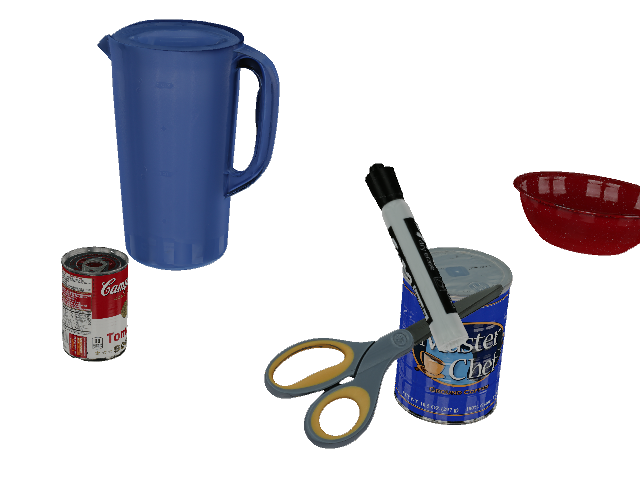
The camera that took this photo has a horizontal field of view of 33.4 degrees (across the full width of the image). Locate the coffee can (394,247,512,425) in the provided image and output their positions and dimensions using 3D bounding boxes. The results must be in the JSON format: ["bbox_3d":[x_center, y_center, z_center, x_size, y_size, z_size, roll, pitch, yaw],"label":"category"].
[{"bbox_3d":[0.126,0.091,1.028,0.103,0.140,0.103,2,25,-1],"label":"coffee can"}]

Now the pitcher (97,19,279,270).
[{"bbox_3d":[-0.136,-0.096,1.085,0.144,0.243,0.149,-11,28,-29],"label":"pitcher"}]

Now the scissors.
[{"bbox_3d":[0.059,0.096,0.808,0.201,0.096,0.016,-13,-30,-8],"label":"scissors"}]

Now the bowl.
[{"bbox_3d":[0.277,-0.025,1.106,0.162,0.055,0.162,5,19,-2],"label":"bowl"}]

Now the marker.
[{"bbox_3d":[0.054,0.007,0.625,0.020,0.121,0.020,-18,-22,-8],"label":"marker"}]

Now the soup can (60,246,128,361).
[{"bbox_3d":[-0.234,0.066,1.108,0.068,0.102,0.068,4,21,-2],"label":"soup can"}]
